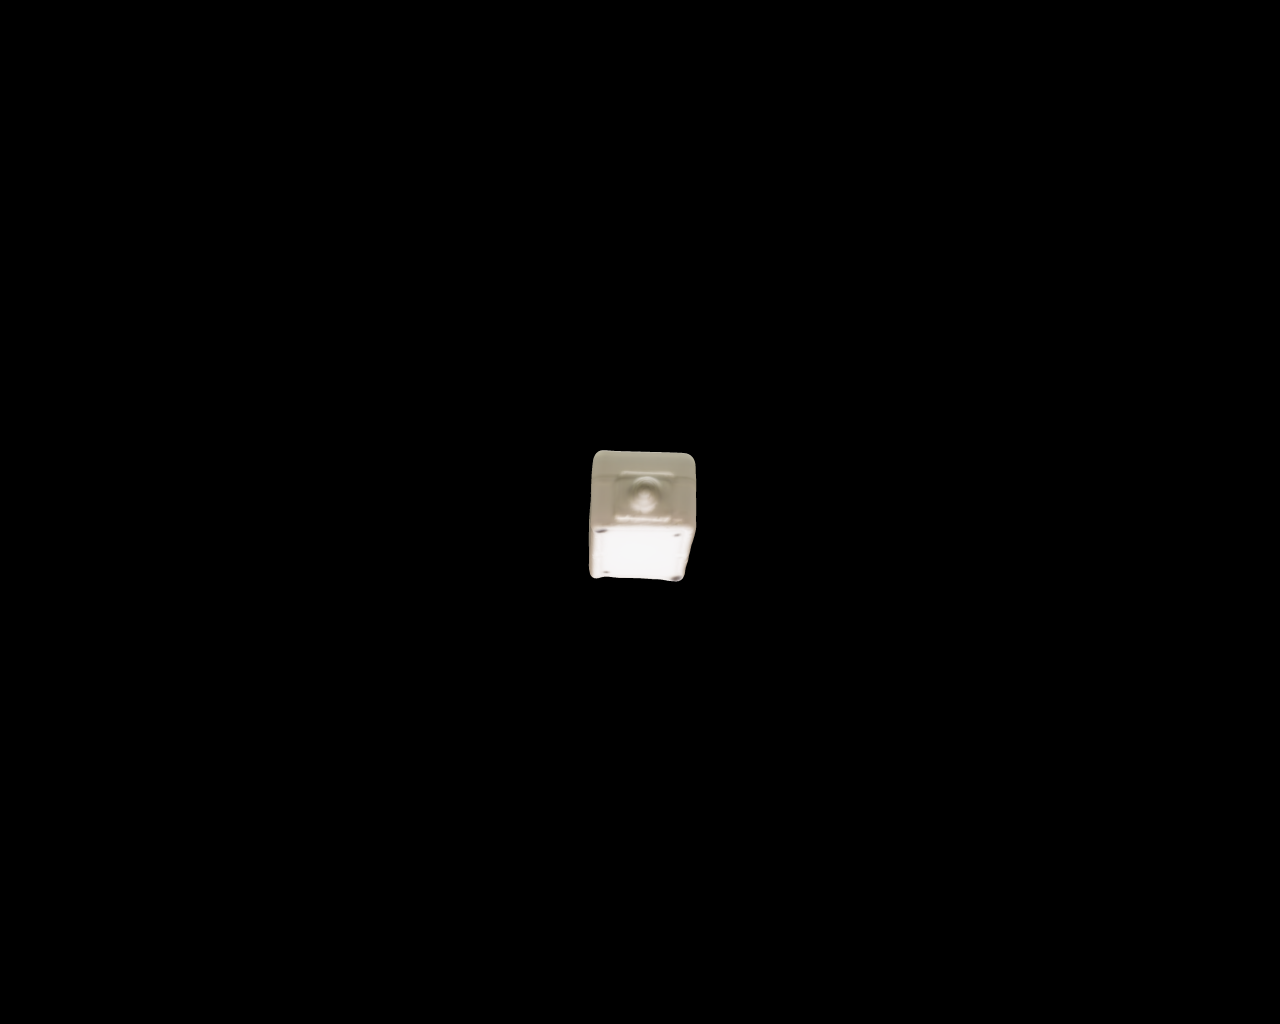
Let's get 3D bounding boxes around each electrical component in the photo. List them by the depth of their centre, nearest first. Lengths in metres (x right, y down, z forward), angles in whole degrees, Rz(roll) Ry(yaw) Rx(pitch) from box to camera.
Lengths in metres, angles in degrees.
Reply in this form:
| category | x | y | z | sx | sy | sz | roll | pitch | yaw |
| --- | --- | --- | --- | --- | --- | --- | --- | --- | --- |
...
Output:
| category | x | y | z | sx | sy | sz | roll | pitch | yaw |
| --- | --- | --- | --- | --- | --- | --- | --- | --- | --- |
| electrical component | 0.001 | -0.003 | 0.650 | 0.062 | 0.061 | 0.096 | 2 | -27 | -3 |
